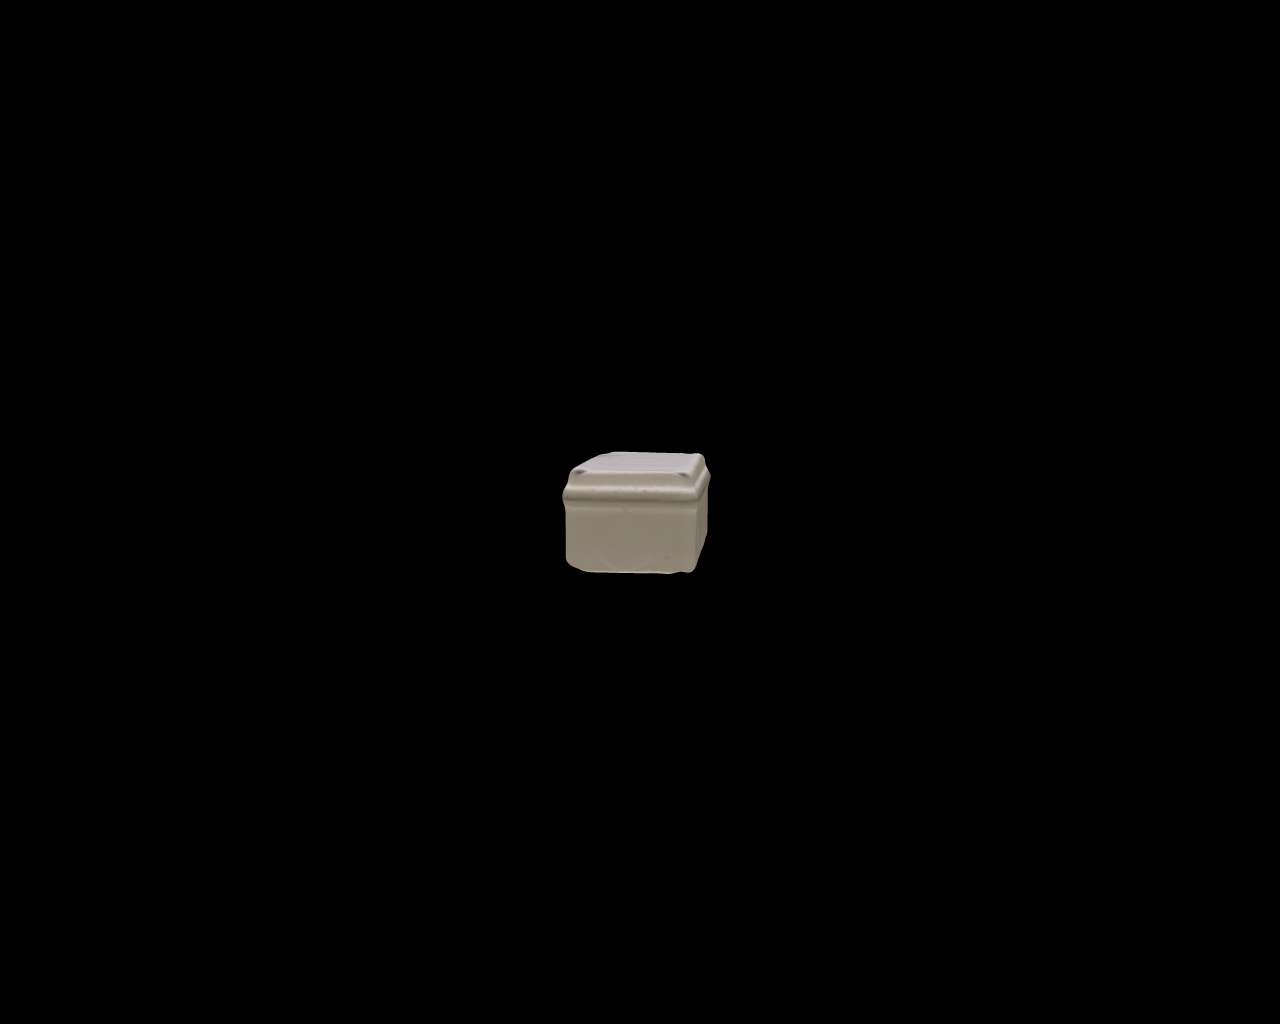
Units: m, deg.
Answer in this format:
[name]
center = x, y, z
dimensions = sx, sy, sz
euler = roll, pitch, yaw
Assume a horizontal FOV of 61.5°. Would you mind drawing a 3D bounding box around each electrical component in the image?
[electrical component]
center = 0.001, -0.003, 0.650
dimensions = 0.078, 0.057, 0.113
euler = 1, 9, 7
